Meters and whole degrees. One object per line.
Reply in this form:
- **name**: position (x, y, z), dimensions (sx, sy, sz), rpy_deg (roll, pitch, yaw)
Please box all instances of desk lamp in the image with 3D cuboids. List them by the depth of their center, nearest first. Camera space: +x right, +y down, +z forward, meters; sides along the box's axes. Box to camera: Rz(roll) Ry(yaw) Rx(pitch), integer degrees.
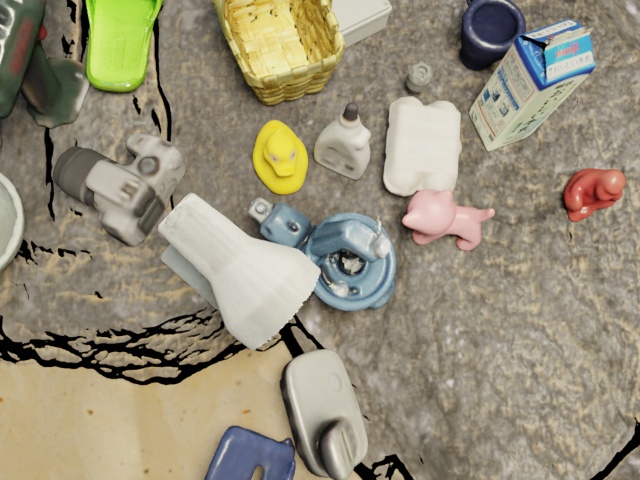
- **desk lamp**: position (-0.106, 0.033, 0.678), dimensions (0.203, 0.213, 0.118), rpy_deg (39, 76, 6)

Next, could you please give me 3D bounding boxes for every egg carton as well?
- **egg carton**: position (0.145, -0.130, 0.813), dimensions (0.107, 0.069, 0.150), rpy_deg (6, 75, -3)

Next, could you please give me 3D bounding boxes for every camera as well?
- **camera**: position (-0.269, -0.085, 0.755), dimensions (0.137, 0.101, 0.143), rpy_deg (27, 75, 3)

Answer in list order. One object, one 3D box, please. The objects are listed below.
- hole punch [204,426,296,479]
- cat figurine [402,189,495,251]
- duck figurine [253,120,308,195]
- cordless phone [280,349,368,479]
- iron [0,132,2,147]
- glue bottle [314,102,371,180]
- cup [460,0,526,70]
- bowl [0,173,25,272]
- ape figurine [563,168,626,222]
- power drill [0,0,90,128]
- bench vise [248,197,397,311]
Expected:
- **hole punch**: position (-0.084, 0.281, 0.680), dimensions (0.101, 0.091, 0.109), rpy_deg (21, 75, 1)
- **cat figurine**: position (0.168, -0.034, 0.765), dimensions (0.128, 0.117, 0.067), rpy_deg (4, 75, -3)
- **duck figurine**: position (-0.055, -0.123, 0.788), dimensions (0.077, 0.086, 0.104), rpy_deg (-12, 77, -7)
- **cordless phone**: position (0.008, 0.200, 0.659), dimensions (0.094, 0.185, 0.147), rpy_deg (-19, 78, -8)
- **iron**: position (-0.514, -0.202, 0.745), dimensions (0.119, 0.141, 0.258), rpy_deg (-15, 77, -8)
- **glue bottle**: position (0.034, -0.135, 0.752), dimensions (0.078, 0.173, 0.037), rpy_deg (27, 75, 3)
- **cup**: position (0.239, -0.308, 0.853), dimensions (0.092, 0.095, 0.117), rpy_deg (-24, 79, -10)
- **bowl**: position (-0.453, -0.012, 0.735), dimensions (0.167, 0.074, 0.167), rpy_deg (1, 76, -4)
- **ape figurine**: position (0.392, -0.071, 0.805), dimensions (0.078, 0.092, 0.076), rpy_deg (9, 75, -2)
- **power drill**: position (-0.368, -0.245, 0.732), dimensions (0.075, 0.208, 0.230), rpy_deg (13, 75, 0)
- **bench vise**: position (0.004, 0.014, 0.688), dimensions (0.207, 0.219, 0.121), rpy_deg (13, 75, -1)
